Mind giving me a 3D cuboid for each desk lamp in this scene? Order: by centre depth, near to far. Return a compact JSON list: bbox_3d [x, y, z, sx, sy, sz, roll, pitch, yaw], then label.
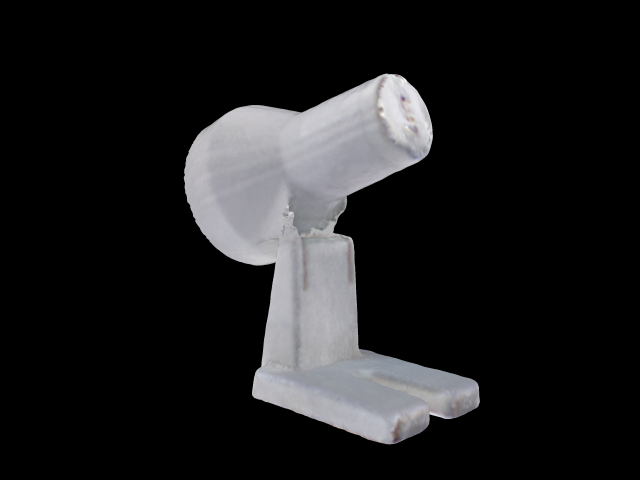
[{"bbox_3d":[0.004,0.001,0.400,0.202,0.213,0.118,4,6,44],"label":"desk lamp"}]
